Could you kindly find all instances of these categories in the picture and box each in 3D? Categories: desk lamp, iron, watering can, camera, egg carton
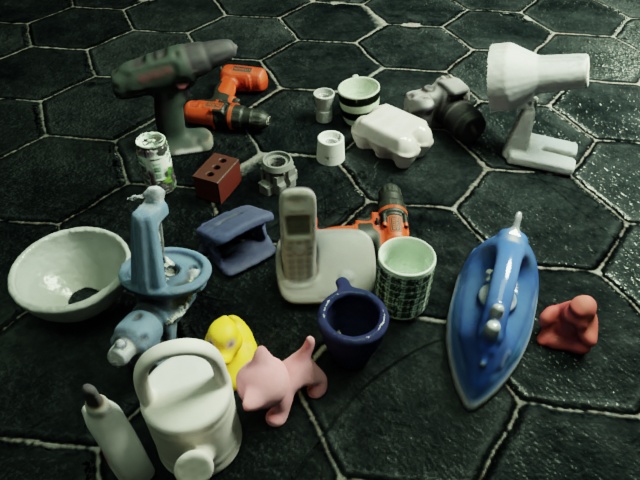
[{"bbox_3d":[0.395,-0.250,1.055,0.202,0.214,0.118,15,46,15],"label":"desk lamp"},{"bbox_3d":[0.235,0.085,0.762,0.118,0.141,0.258,14,46,14],"label":"iron"},{"bbox_3d":[-0.140,0.180,0.625,0.101,0.194,0.172,-27,50,-25],"label":"watering can"},{"bbox_3d":[0.256,-0.258,1.143,0.143,0.101,0.136,-17,47,-17],"label":"camera"},{"bbox_3d":[0.140,-0.203,1.109,0.150,0.069,0.107,31,52,28],"label":"egg carton"}]

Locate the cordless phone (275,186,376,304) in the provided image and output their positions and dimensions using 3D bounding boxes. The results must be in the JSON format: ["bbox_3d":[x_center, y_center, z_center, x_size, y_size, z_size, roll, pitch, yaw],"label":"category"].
[{"bbox_3d":[0.007,0.003,0.814,0.147,0.185,0.094,-6,45,-6],"label":"cordless phone"}]

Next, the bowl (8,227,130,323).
[{"bbox_3d":[-0.352,0.062,0.830,0.167,0.075,0.167,0,44,0],"label":"bowl"}]

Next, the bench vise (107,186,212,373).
[{"bbox_3d":[-0.205,0.055,0.734,0.121,0.220,0.207,-3,44,-3],"label":"bench vise"}]

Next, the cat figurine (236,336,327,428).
[{"bbox_3d":[-0.051,0.165,0.695,0.128,0.118,0.067,-33,53,-29],"label":"cat figurine"}]

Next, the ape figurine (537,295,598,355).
[{"bbox_3d":[0.343,0.109,0.773,0.076,0.092,0.077,-20,48,-19],"label":"ape figurine"}]

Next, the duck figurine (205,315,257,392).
[{"bbox_3d":[-0.122,0.134,0.749,0.077,0.086,0.104,3,44,3],"label":"duck figurine"}]

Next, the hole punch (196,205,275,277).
[{"bbox_3d":[-0.135,-0.013,0.897,0.109,0.091,0.100,-29,51,-27],"label":"hole punch"}]

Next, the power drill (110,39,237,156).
[{"bbox_3d":[-0.260,-0.266,1.072,0.230,0.208,0.075,-10,45,-10],"label":"power drill"}]

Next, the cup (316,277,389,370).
[{"bbox_3d":[0.039,0.117,0.762,0.092,0.095,0.117,-9,45,-9],"label":"cup"}]

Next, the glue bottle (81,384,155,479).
[{"bbox_3d":[-0.226,0.203,0.615,0.078,0.173,0.037,34,54,30],"label":"glue bottle"}]
